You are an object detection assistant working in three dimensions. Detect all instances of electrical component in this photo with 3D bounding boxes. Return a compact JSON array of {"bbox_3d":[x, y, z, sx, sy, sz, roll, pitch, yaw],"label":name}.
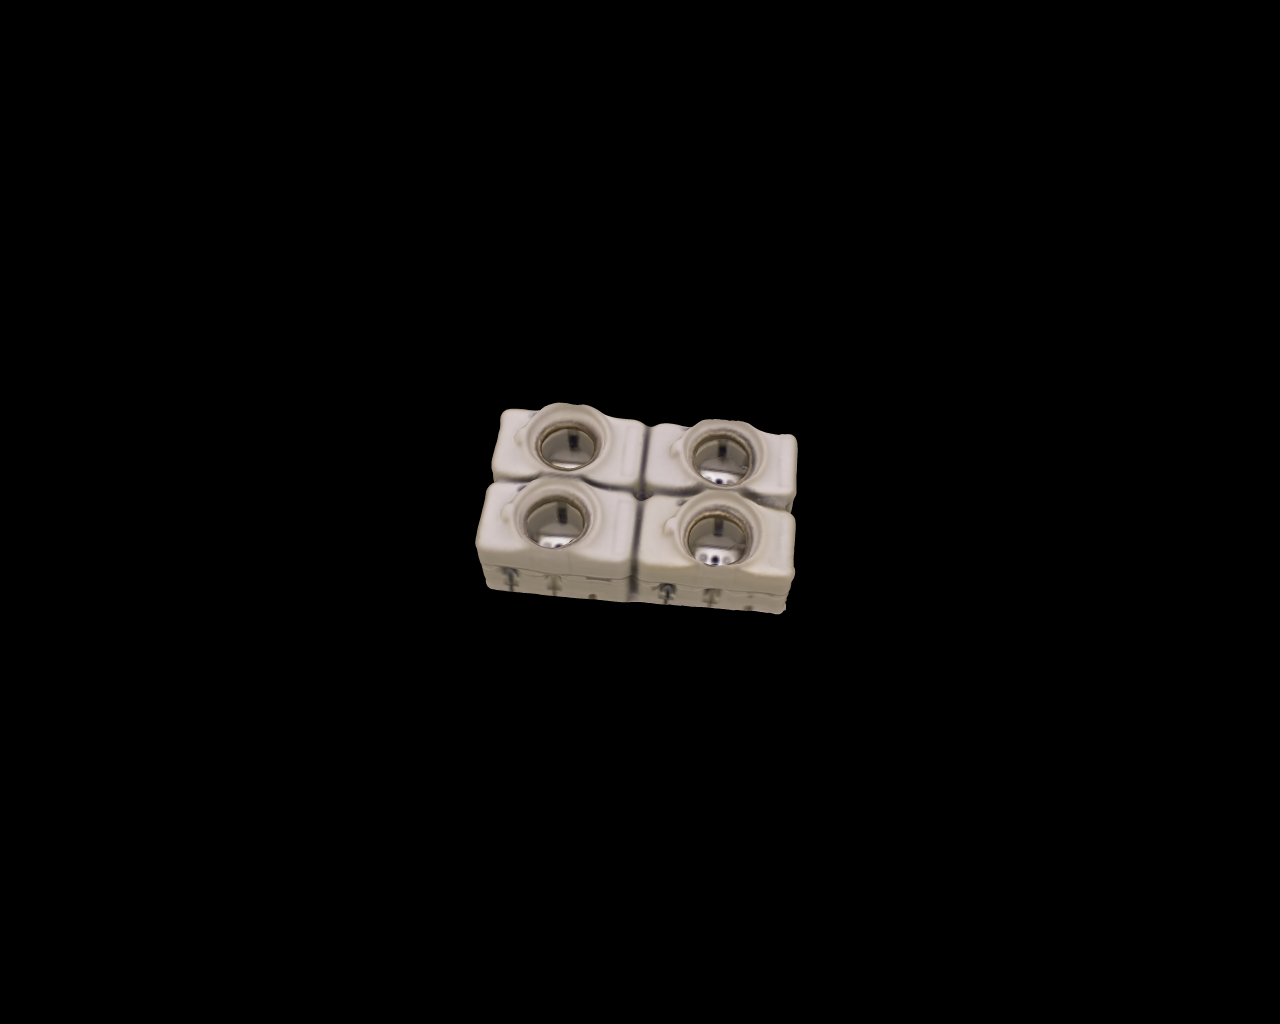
[{"bbox_3d":[0.001,-0.003,0.650,0.186,0.105,0.060,5,-31,3],"label":"electrical component"}]
